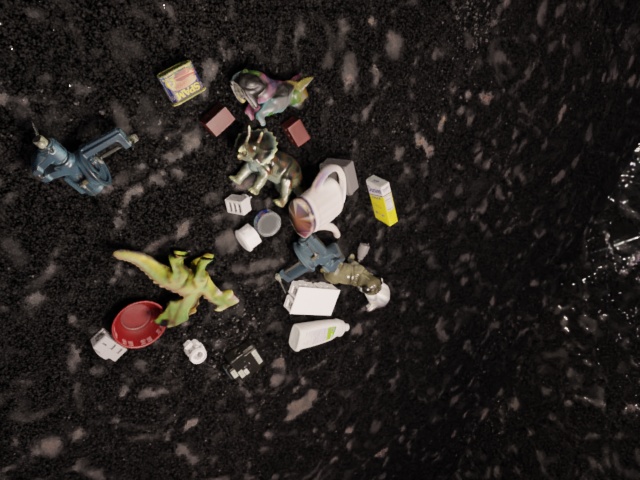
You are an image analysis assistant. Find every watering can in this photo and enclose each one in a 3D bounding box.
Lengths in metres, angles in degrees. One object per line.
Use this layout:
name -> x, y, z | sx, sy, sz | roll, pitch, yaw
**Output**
watering can -> 0.005, -0.083, 1.653 | 0.227, 0.105, 0.339 | -37, 145, -31

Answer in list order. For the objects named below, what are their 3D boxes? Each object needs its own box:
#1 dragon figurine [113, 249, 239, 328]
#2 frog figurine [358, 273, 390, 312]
dragon figurine -> -0.423, 0.149, 1.523 | 0.410, 0.123, 0.241 | 6, 99, -37
frog figurine -> 0.208, 0.183, 2.008 | 0.140, 0.122, 0.157 | -45, 129, -53
